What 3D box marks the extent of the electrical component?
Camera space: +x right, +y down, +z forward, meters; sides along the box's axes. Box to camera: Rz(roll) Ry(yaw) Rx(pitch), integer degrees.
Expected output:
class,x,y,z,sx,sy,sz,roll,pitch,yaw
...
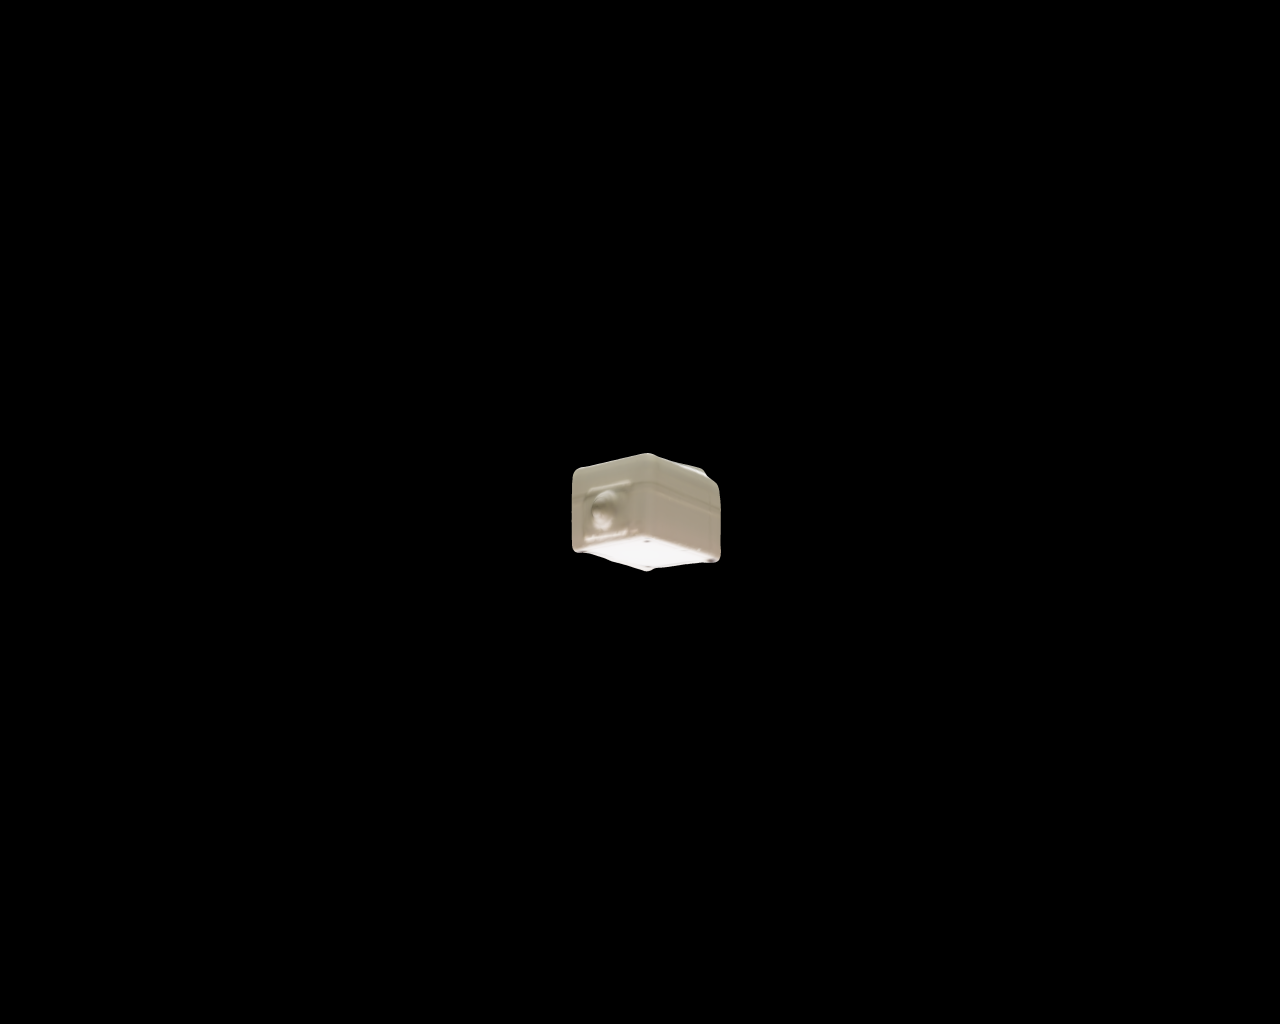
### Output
class,x,y,z,sx,sy,sz,roll,pitch,yaw
electrical component,0.001,-0.003,0.650,0.061,0.061,0.096,-11,-19,34
